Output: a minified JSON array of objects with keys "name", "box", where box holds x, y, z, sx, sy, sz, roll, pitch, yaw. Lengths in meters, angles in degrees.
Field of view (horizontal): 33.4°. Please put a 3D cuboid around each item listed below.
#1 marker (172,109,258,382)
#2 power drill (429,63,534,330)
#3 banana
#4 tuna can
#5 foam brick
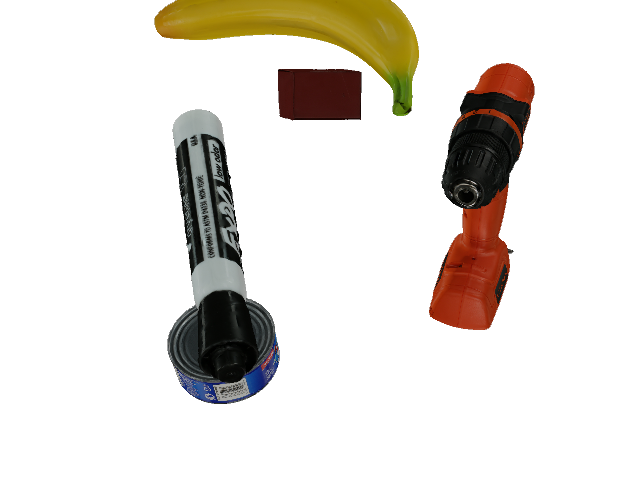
[{"name":"marker","box":[-0.037,-0.001,0.364,0.020,0.020,0.121,0,44,-13]},{"name":"power drill","box":[0.125,-0.024,0.835,0.057,0.188,0.184,14,37,14]},{"name":"banana","box":[-0.014,-0.132,0.645,0.198,0.069,0.037,22,-31,32]},{"name":"tuna can","box":[-0.076,0.087,0.844,0.086,0.086,0.034,0,-44,10]},{"name":"foam brick","box":[-0.001,-0.154,1.125,0.078,0.051,0.053,-3,12,-19]}]
